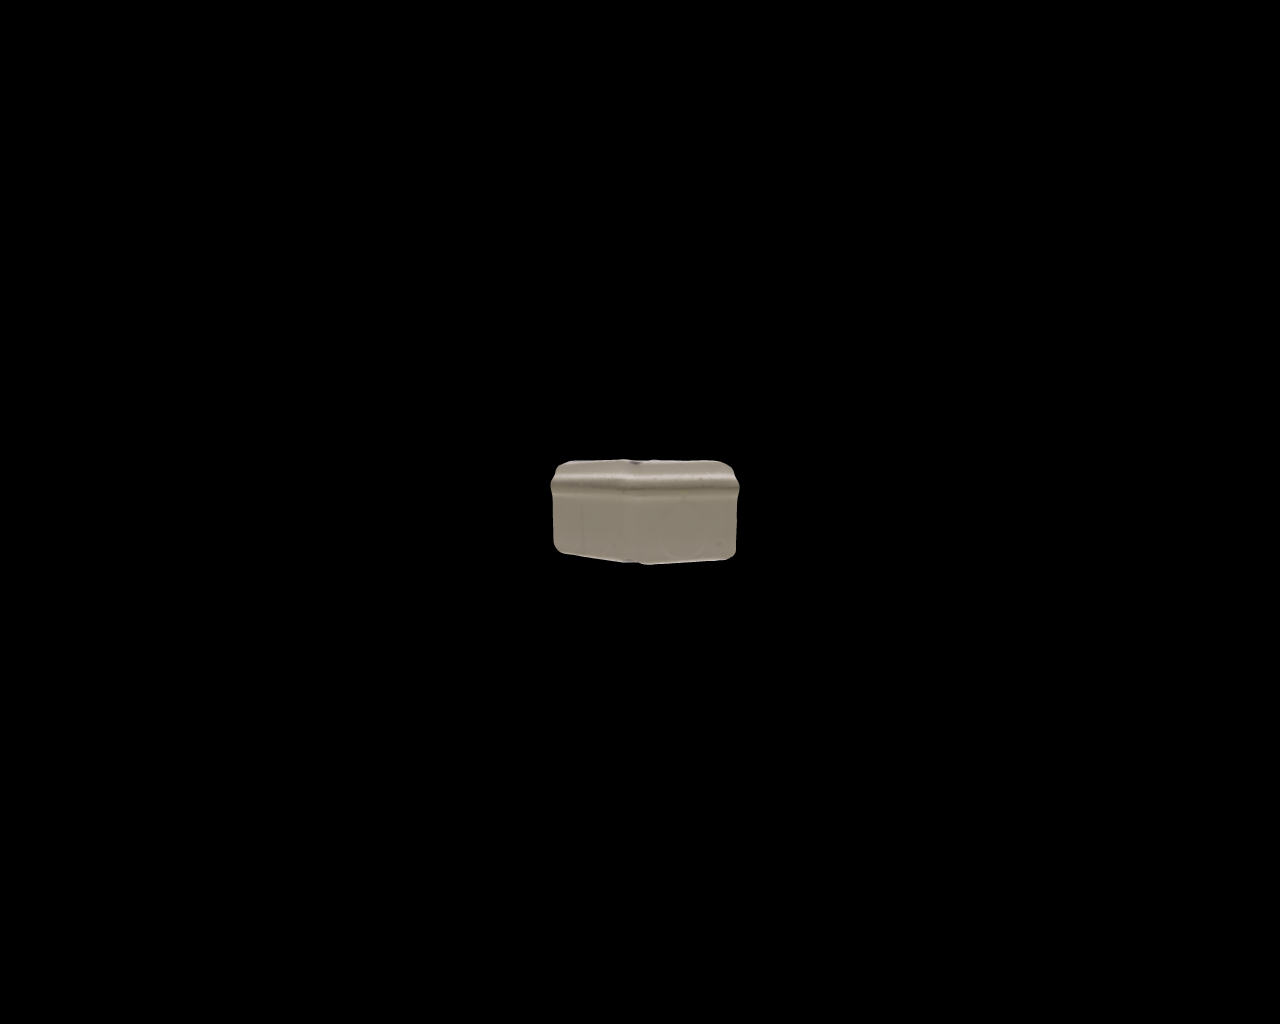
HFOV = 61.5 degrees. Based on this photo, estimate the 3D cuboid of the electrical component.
[{"bbox_3d":[0.001,-0.003,0.650,0.078,0.057,0.113,-1,3,-28],"label":"electrical component"}]
